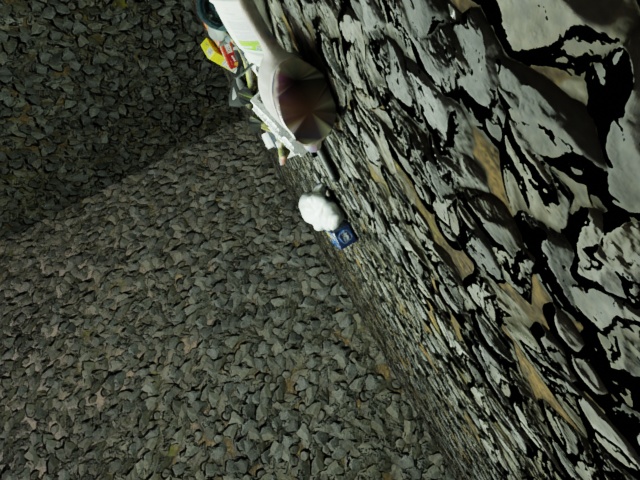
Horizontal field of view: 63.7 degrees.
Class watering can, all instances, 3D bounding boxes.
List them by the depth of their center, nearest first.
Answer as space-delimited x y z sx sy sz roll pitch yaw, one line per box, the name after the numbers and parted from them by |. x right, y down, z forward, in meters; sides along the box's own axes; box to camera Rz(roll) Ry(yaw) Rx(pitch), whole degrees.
-0.069 -0.303 0.935 0.341 0.104 0.228 64 175 -28 | watering can

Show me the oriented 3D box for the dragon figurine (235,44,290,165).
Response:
-0.172 -0.429 1.607 0.245 0.122 0.406 -98 -10 -78 | dragon figurine

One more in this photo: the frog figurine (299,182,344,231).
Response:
0.005 -0.077 1.534 0.134 0.123 0.163 94 165 -45 | frog figurine
